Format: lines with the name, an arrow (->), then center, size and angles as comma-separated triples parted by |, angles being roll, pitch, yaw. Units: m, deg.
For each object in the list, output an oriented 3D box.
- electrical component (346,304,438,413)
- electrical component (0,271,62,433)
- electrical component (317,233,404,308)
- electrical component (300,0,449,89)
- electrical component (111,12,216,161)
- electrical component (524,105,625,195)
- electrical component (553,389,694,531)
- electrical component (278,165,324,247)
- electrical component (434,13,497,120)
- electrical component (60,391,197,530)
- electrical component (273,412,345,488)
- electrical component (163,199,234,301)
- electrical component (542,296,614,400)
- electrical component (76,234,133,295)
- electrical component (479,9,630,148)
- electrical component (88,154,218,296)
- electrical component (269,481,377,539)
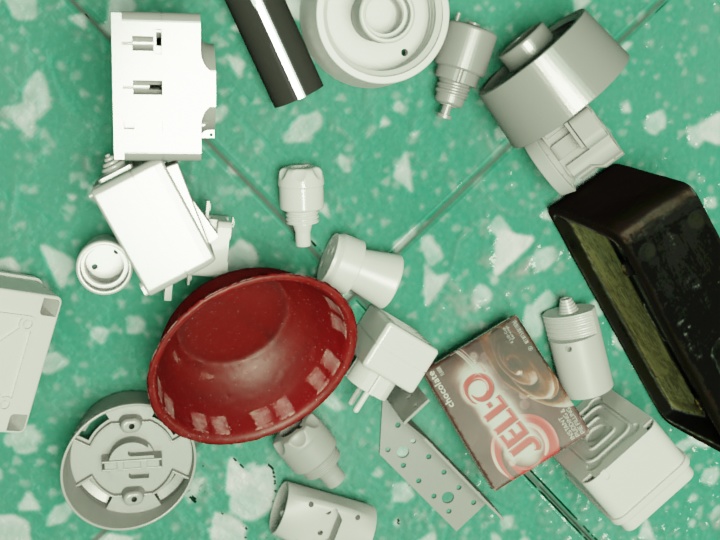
electrical component -> 0.014, 0.076, 0.840 | 0.047, 0.066, 0.076 | 31, 93, -16
electrical component -> -0.282, 0.054, 0.758 | 0.109, 0.056, 0.108 | 12, 99, -42
electrical component -> 0.000, 0.000, 0.832 | 0.055, 0.045, 0.045 | 21, 97, -15
electrical component -> 0.014, -0.186, 0.788 | 0.108, 0.060, 0.108 | -2, 102, -11
electrical component -> -0.132, -0.125, 0.723 | 0.062, 0.150, 0.089 | -1, 102, -11
electrical component -> 0.165, -0.095, 0.836 | 0.057, 0.078, 0.058 | -37, 79, 17
electrical component -> 0.207, 0.151, 0.872 | 0.078, 0.113, 0.057 | -41, 104, -1
electrical component -> -0.044, -0.048, 0.819 | 0.035, 0.035, 0.061 | -4, 105, -11
electrical component -> 0.076, -0.153, 0.818 | 0.040, 0.040, 0.078 | 16, 98, -14
electrical component -> -0.174, 0.142, 0.815 | 0.099, 0.064, 0.099 | -2, 102, -11
electrical component -> -0.037, 0.147, 0.856 | 0.043, 0.043, 0.062 | -38, 108, -2
electrical component -> -0.128, -0.020, 0.803 | 0.064, 0.042, 0.081 | 5, 101, -12
electrical component -> 0.178, 0.061, 0.883 | 0.043, 0.043, 0.081 | -18, 104, -8
electrical component -> -0.187, -0.006, 0.791 | 0.040, 0.046, 0.040 | -2, 102, -11
electrical component -> 0.138, -0.148, 0.800 | 0.108, 0.108, 0.060 | -41, 100, -1
electrical component -> -0.142, -0.041, 0.740 | 0.061, 0.061, 0.096 | -28, 105, -4
electrical component -> -0.036, 0.218, 0.871 | 0.077, 0.043, 0.079 | 19, 97, -15
